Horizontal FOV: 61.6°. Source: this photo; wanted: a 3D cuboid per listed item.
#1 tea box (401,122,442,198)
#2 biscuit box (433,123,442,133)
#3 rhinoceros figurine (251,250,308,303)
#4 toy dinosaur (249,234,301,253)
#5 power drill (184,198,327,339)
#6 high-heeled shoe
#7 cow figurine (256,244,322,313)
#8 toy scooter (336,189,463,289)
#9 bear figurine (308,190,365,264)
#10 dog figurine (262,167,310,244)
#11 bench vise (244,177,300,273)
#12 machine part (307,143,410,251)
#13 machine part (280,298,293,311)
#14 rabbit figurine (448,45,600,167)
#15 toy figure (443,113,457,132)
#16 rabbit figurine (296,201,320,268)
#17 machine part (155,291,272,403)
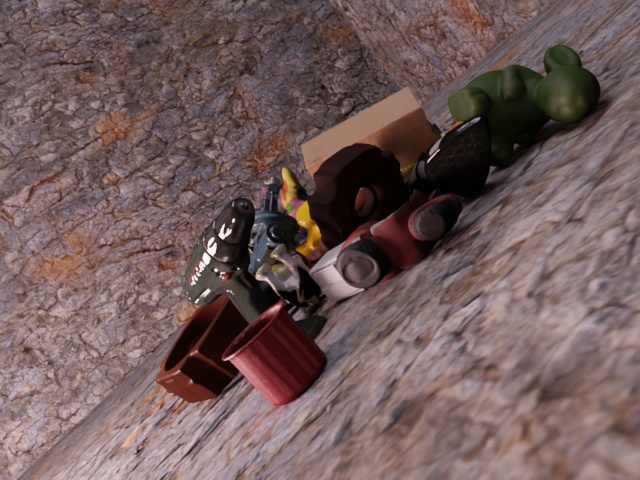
[{"bbox_3d":[0.166,-0.133,1.024,0.169,0.098,0.068,-39,6,33],"label":"tea box"},{"bbox_3d":[0.245,-0.205,1.193,0.059,0.062,0.203,-37,8,23],"label":"biscuit box"},{"bbox_3d":[-0.095,0.102,1.058,0.190,0.073,0.112,-51,-29,15],"label":"rhinoceros figurine"},{"bbox_3d":[-0.125,-0.001,1.449,0.131,0.192,0.405,-46,6,-20],"label":"toy dinosaur"},{"bbox_3d":[-0.091,0.067,0.737,0.232,0.207,0.086,-38,13,47],"label":"power drill"},{"bbox_3d":[0.184,-0.123,0.755,0.248,0.086,0.145,115,173,-58],"label":"high-heeled shoe"},{"bbox_3d":[-0.029,0.073,0.852,0.068,0.098,0.167,-49,-21,-1],"label":"cow figurine"},{"bbox_3d":[0.106,-0.013,0.687,0.184,0.075,0.135,-34,9,32],"label":"toy scooter"},{"bbox_3d":[0.057,-0.044,0.949,0.120,0.131,0.196,4,33,44],"label":"bear figurine"},{"bbox_3d":[-0.042,-0.070,1.300,0.108,0.219,0.191,-44,5,12],"label":"dog figurine"},{"bbox_3d":[-0.110,-0.019,1.163,0.223,0.129,0.240,104,169,-62],"label":"bench vise"},{"bbox_3d":[0.065,-0.060,0.829,0.179,0.179,0.056,-44,33,-24],"label":"machine part"},{"bbox_3d":[-0.041,0.098,0.976,0.139,0.039,0.084,-42,12,-21],"label":"machine part"},{"bbox_3d":[0.284,-0.175,0.693,0.159,0.121,0.170,-37,22,-25],"label":"rabbit figurine"},{"bbox_3d":[0.301,-0.248,1.189,0.154,0.058,0.064,-53,-26,-53],"label":"toy figure"},{"bbox_3d":[-0.002,-0.003,1.113,0.173,0.122,0.162,-59,-3,23],"label":"rabbit figurine"},{"bbox_3d":[-0.178,0.171,0.918,0.201,0.087,0.201,-32,26,51],"label":"machine part"}]
